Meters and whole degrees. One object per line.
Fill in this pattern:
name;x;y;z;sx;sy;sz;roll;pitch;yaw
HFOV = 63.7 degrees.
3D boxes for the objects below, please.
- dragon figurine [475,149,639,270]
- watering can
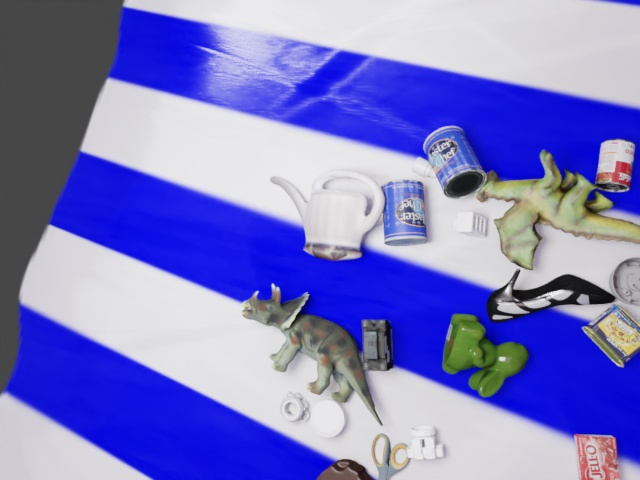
dragon figurine;0.507;-0.037;1.128;0.241;0.121;0.416;-47;62;12
watering can;0.004;-0.065;1.289;0.348;0.103;0.225;5;85;35
